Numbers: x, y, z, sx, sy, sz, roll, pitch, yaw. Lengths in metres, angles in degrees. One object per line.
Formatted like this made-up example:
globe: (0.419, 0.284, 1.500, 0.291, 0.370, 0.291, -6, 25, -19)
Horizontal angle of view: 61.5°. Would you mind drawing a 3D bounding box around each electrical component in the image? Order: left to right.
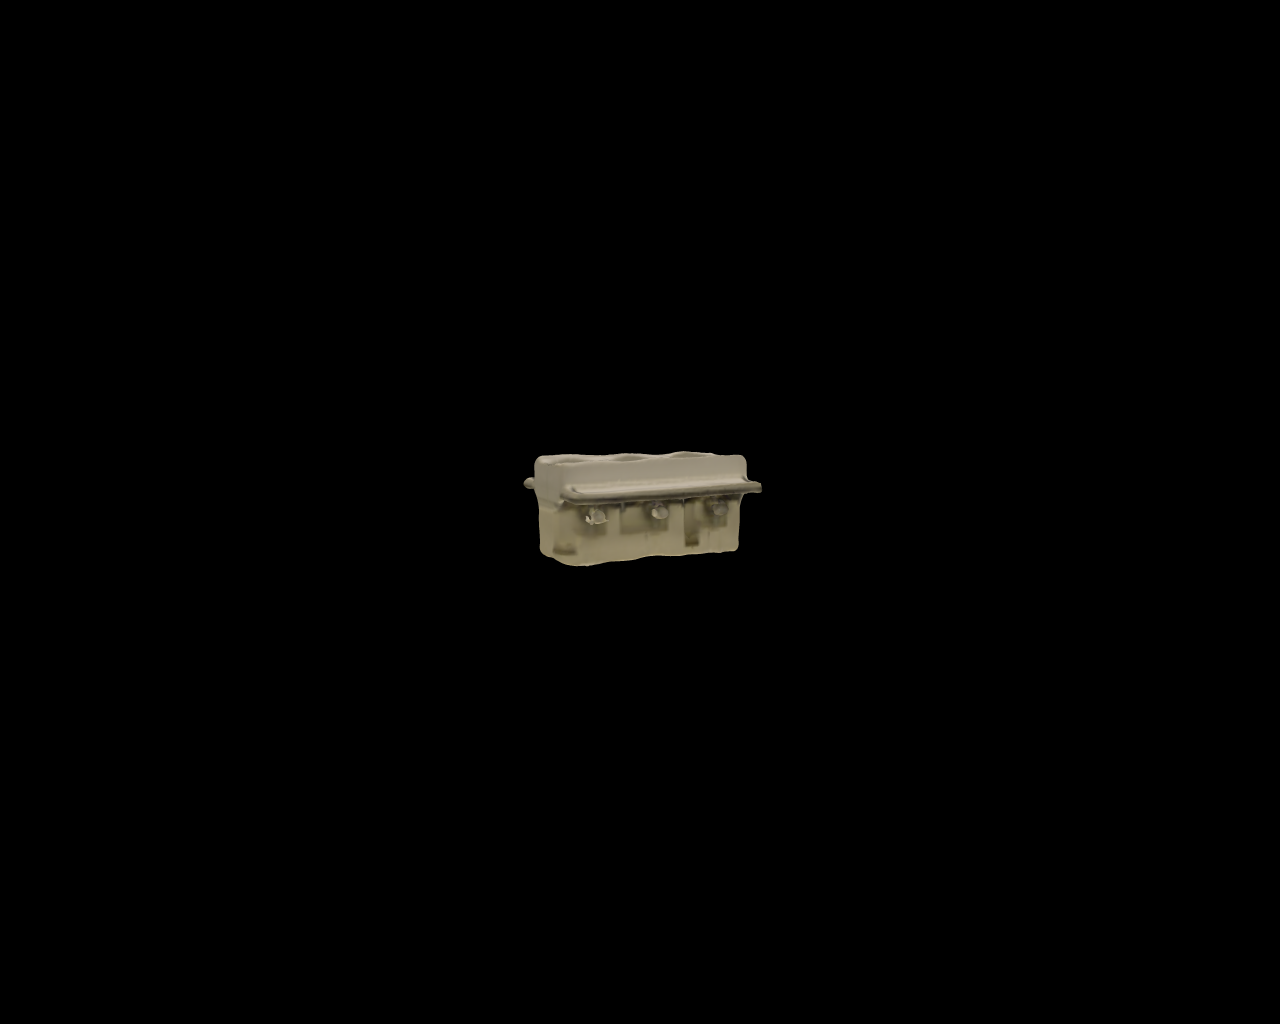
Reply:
electrical component: (0.001, -0.003, 0.650, 0.121, 0.063, 0.079, -3, 8, -26)
